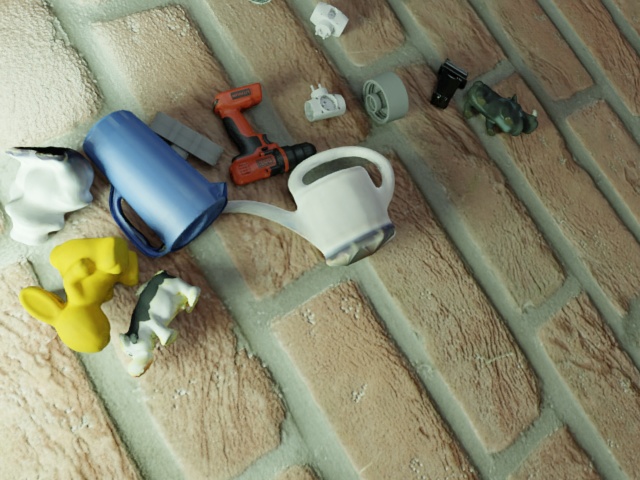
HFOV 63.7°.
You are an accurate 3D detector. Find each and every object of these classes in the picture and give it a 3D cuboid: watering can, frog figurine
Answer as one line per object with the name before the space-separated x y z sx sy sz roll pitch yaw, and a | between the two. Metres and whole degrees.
watering can | 0.003 -0.050 0.989 0.350 0.103 0.226 -25 81 -15
frog figurine | -0.442 -0.072 0.846 0.137 0.124 0.157 6 106 1
